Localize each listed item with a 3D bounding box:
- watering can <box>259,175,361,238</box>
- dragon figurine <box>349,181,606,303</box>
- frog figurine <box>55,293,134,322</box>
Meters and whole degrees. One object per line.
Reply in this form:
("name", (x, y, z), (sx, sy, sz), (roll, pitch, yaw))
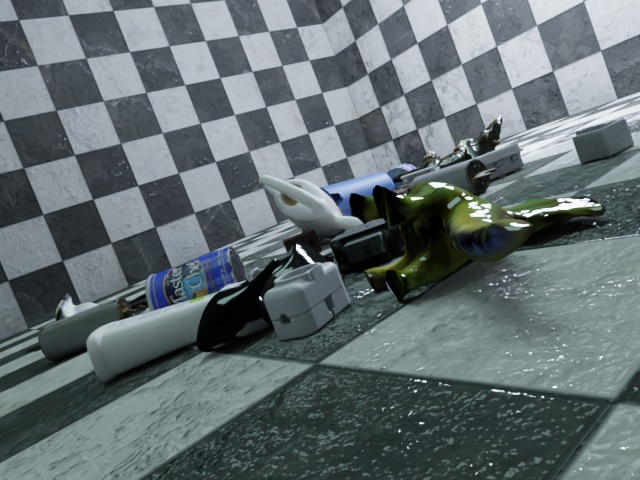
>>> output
("watering can", (0.004, -0.062, 1.227), (0.350, 0.104, 0.221), (28, -5, 28))
("dragon figurine", (0.173, -0.022, 0.531), (0.244, 0.122, 0.410), (-14, 5, -14))
("frog figurine", (-0.507, 0.185, 1.163), (0.159, 0.124, 0.136), (14, -16, -16))
